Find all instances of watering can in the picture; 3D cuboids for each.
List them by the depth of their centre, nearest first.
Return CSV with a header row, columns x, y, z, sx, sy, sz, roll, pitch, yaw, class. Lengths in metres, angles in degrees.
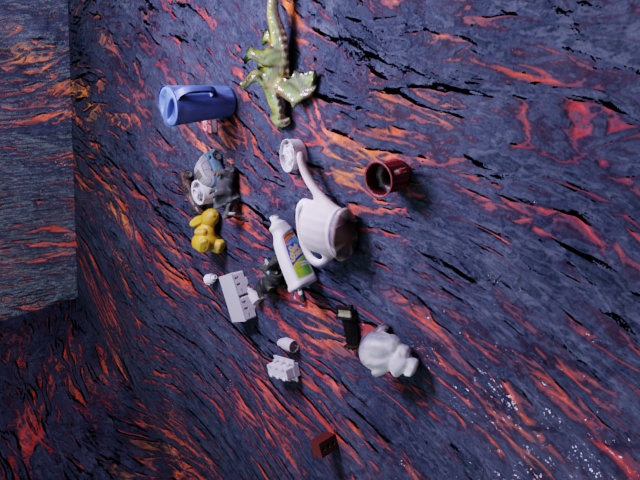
x,y,z,sx,sy,sz,roll,pitch,yaw,class
0.005,-0.075,1.493,0.225,0.105,0.343,15,115,45,watering can

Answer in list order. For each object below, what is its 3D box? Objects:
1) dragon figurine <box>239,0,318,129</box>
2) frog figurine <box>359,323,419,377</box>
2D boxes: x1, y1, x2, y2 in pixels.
x,y,z,sx,sy,sz,roll,pitch,yaw,class
-0.099,-0.504,1.501,0.244,0.124,0.401,35,131,15,dragon figurine
0.185,0.323,1.413,0.162,0.122,0.135,48,116,43,frog figurine
